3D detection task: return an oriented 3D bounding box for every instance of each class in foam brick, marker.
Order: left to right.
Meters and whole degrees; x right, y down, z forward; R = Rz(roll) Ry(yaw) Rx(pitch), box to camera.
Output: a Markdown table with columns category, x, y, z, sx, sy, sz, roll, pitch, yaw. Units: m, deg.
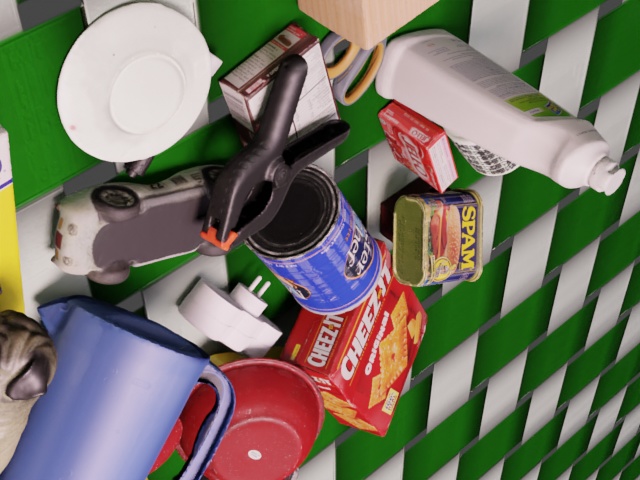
| category | x | y | z | sx | sy | sz | roll | pitch | yaw |
| --- | --- | --- | --- | --- | --- | --- | --- | --- | --- |
| marker | -0.121 | -0.102 | 0.873 | 0.121 | 0.020 | 0.020 | -54 | 148 | 5 |
| foam brick | 0.114 | -0.029 | 1.215 | 0.078 | 0.053 | 0.051 | -34 | 145 | -26 |

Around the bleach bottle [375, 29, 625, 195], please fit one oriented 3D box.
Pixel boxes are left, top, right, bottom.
| category | x | y | z | sx | sy | sz | roll | pitch | yaw |
| --- | --- | --- | --- | --- | --- | --- | --- | --- | --- |
| bleach bottle | 0.174 | -0.116 | 1.011 | 0.102 | 0.251 | 0.068 | -21 | 138 | -39 |

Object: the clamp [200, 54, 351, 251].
| category | x | y | z | sx | sy | sz | roll | pitch | yaw |
| --- | --- | --- | --- | --- | --- | --- | --- | --- | --- |
| clamp | -0.037 | -0.064 | 0.918 | 0.171 | 0.039 | 0.120 | -57 | 142 | 0 |

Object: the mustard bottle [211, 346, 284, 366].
| category | x | y | z | sx | sy | sz | roll | pitch | yaw |
| --- | --- | --- | --- | --- | --- | --- | --- | --- | --- |
| mustard bottle | -0.063 | 0.164 | 1.183 | 0.191 | 0.058 | 0.096 | -1 | 121 | -52 |

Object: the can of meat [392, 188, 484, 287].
| category | x | y | z | sx | sy | sz | roll | pitch | yaw |
| --- | --- | --- | --- | --- | --- | --- | --- | --- | --- |
| can of meat | 0.125 | -0.002 | 1.146 | 0.083 | 0.058 | 0.102 | -6 | 100 | -36 |

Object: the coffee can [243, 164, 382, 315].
| category | x | y | z | sx | sy | sz | roll | pitch | yaw |
| --- | --- | --- | --- | --- | --- | --- | --- | --- | --- |
| coffee can | -0.007 | 0.001 | 1.045 | 0.103 | 0.103 | 0.140 | -47 | 148 | -6 |

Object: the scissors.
| category | x | y | z | sx | sy | sz | roll | pitch | yaw |
| --- | --- | --- | --- | --- | --- | --- | --- | --- | --- |
| scissors | 0.055 | -0.217 | 0.982 | 0.096 | 0.016 | 0.202 | 0 | 122 | -52 |

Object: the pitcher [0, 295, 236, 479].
| category | x | y | z | sx | sy | sz | roll | pitch | yaw |
| --- | --- | --- | --- | --- | --- | --- | --- | --- | --- |
| pitcher | -0.191 | 0.181 | 0.906 | 0.144 | 0.149 | 0.243 | 25 | 89 | -60 |

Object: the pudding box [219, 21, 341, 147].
| category | x | y | z | sx | sy | sz | roll | pitch | yaw |
| --- | --- | --- | --- | --- | --- | --- | --- | --- | --- |
| pudding box | -0.033 | -0.123 | 0.947 | 0.090 | 0.039 | 0.113 | -42 | 149 | -16 |

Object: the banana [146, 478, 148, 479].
| category | x | y | z | sx | sy | sz | roll | pitch | yaw |
| --- | --- | --- | --- | --- | --- | --- | --- | --- | --- |
| banana | -0.207 | 0.258 | 1.102 | 0.198 | 0.037 | 0.069 | 80 | 26 | -46 |

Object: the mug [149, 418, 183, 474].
| category | x | y | z | sx | sy | sz | roll | pitch | yaw |
| --- | --- | --- | --- | --- | --- | --- | --- | --- | --- |
| mug | -0.179 | 0.176 | 1.025 | 0.093 | 0.082 | 0.117 | -57 | 148 | 10 |

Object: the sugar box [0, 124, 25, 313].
| category | x | y | z | sx | sy | sz | roll | pitch | yaw |
| --- | --- | --- | --- | --- | --- | --- | --- | --- | --- |
| sugar box | -0.267 | -0.001 | 0.767 | 0.093 | 0.048 | 0.176 | -26 | 142 | -34 |

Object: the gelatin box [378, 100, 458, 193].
| category | x | y | z | sx | sy | sz | roll | pitch | yaw |
| --- | --- | --- | --- | --- | --- | --- | --- | --- | --- |
| gelatin box | 0.102 | -0.098 | 1.110 | 0.030 | 0.073 | 0.089 | -44 | 148 | -9 |

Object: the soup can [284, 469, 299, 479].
| category | x | y | z | sx | sy | sz | roll | pitch | yaw |
| --- | --- | --- | --- | --- | --- | --- | --- | --- | --- |
| soup can | -0.082 | 0.247 | 1.201 | 0.068 | 0.102 | 0.068 | -32 | 144 | -28 |

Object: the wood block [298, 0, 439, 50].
| category | x | y | z | sx | sy | sz | roll | pitch | yaw |
| --- | --- | --- | --- | --- | --- | --- | --- | --- | --- |
| wood block | 0.031 | -0.266 | 0.831 | 0.090 | 0.090 | 0.206 | -37 | 145 | -21 |

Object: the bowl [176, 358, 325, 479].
| category | x | y | z | sx | sy | sz | roll | pitch | yaw |
| --- | --- | --- | --- | --- | --- | --- | --- | --- | --- |
| bowl | -0.068 | 0.200 | 1.083 | 0.162 | 0.055 | 0.162 | -6 | 121 | -10 |

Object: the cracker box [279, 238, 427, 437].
| category | x | y | z | sx | sy | sz | roll | pitch | yaw |
| --- | --- | --- | --- | --- | --- | --- | --- | --- | --- |
| cracker box | 0.047 | 0.110 | 1.205 | 0.164 | 0.072 | 0.213 | -67 | 153 | -19 |

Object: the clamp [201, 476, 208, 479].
| category | x | y | z | sx | sy | sz | roll | pitch | yaw |
| --- | --- | --- | --- | --- | --- | --- | --- | --- | --- |
| clamp | -0.097 | 0.292 | 1.292 | 0.164 | 0.036 | 0.209 | -55 | 148 | 4 |
